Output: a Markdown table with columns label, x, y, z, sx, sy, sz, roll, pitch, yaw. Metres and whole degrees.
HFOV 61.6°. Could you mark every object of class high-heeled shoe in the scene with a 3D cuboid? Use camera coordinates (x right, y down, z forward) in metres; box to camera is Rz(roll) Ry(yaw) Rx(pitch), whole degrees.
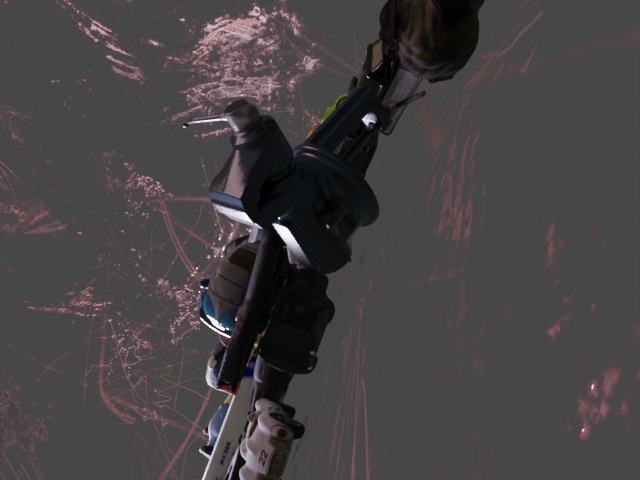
| label | x | y | z | sx | sy | sz | roll | pitch | yaw |
| --- | --- | --- | --- | --- | --- | --- | --- | --- | --- |
| high-heeled shoe | -0.107 | 0.035 | 0.970 | 0.145 | 0.086 | 0.248 | 54 | 143 | 36 |

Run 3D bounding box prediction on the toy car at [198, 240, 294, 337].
| label | x | y | z | sx | sy | sz | roll | pitch | yaw |
| --- | --- | --- | --- | --- | --- | --- | --- | --- | --- |
| toy car | -0.107 | 0.059 | 0.796 | 0.161 | 0.109 | 0.102 | -53 | -19 | -27 |

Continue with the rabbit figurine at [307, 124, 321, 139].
| label | x | y | z | sx | sy | sz | roll | pitch | yaw |
| --- | --- | --- | --- | --- | --- | --- | --- | --- | --- |
| rabbit figurine | 0.010 | -0.130 | 1.018 | 0.162 | 0.122 | 0.173 | -17 | -68 | -68 |

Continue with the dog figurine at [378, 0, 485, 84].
| label | x | y | z | sx | sy | sz | roll | pitch | yaw |
| --- | --- | --- | --- | --- | --- | --- | --- | --- | --- |
| dog figurine | 0.115 | -0.239 | 0.420 | 0.172 | 0.121 | 0.190 | 110 | 164 | -53 |

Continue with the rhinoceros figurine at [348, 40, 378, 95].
| label | x | y | z | sx | sy | sz | roll | pitch | yaw |
| --- | --- | --- | --- | --- | --- | --- | --- | --- | --- |
| rhinoceros figurine | 0.081 | -0.251 | 0.935 | 0.112 | 0.073 | 0.190 | -75 | 6 | -63 |

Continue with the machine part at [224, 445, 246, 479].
| label | x | y | z | sx | sy | sz | roll | pitch | yaw |
| --- | --- | --- | --- | --- | --- | --- | --- | --- | --- |
| machine part | -0.113 | 0.359 | 0.685 | 0.179 | 0.056 | 0.179 | -158 | 89 | -86 |

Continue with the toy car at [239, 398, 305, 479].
| label | x | y | z | sx | sy | sz | roll | pitch | yaw |
| --- | --- | --- | --- | --- | --- | --- | --- | --- | --- |
| toy car | -0.059 | 0.226 | 0.606 | 0.201 | 0.056 | 0.073 | 129 | 161 | -79 |

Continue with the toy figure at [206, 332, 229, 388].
| label | x | y | z | sx | sy | sz | roll | pitch | yaw |
| --- | --- | --- | --- | --- | --- | --- | --- | --- | --- |
| toy figure | -0.139 | 0.171 | 0.860 | 0.154 | 0.058 | 0.064 | -64 | -15 | 22 |

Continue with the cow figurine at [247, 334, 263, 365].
| label | x | y | z | sx | sy | sz | roll | pitch | yaw |
| --- | --- | --- | --- | --- | --- | --- | --- | --- | --- |
| cow figurine | -0.135 | 0.141 | 0.939 | 0.098 | 0.068 | 0.167 | -101 | 14 | -49 |

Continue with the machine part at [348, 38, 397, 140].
| label | x | y | z | sx | sy | sz | roll | pitch | yaw |
| --- | --- | --- | --- | --- | --- | --- | --- | --- | --- |
| machine part | 0.060 | -0.190 | 0.661 | 0.084 | 0.039 | 0.138 | -91 | 21 | -44 |

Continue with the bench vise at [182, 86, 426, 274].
| label | x | y | z | sx | sy | sz | roll | pitch | yaw |
| --- | --- | --- | --- | --- | --- | --- | --- | --- | --- |
| bench vise | 0.000 | -0.089 | 0.576 | 0.240 | 0.223 | 0.129 | -49 | 27 | -21 |

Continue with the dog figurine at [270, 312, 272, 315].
| label | x | y | z | sx | sy | sz | roll | pitch | yaw |
| --- | --- | --- | --- | --- | --- | --- | --- | --- | --- |
| dog figurine | -0.052 | 0.060 | 1.016 | 0.219 | 0.108 | 0.191 | -92 | 25 | -68 |

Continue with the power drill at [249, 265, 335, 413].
| label | x | y | z | sx | sy | sz | roll | pitch | yaw |
| --- | --- | --- | --- | --- | --- | --- | --- | --- | --- |
| power drill | -0.041 | 0.140 | 0.725 | 0.207 | 0.086 | 0.232 | 96 | -165 | -76 |

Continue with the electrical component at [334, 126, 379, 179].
| label | x | y | z | sx | sy | sz | roll | pitch | yaw |
| --- | --- | --- | --- | --- | --- | --- | --- | --- | --- |
| electrical component | 0.050 | -0.132 | 0.889 | 0.115 | 0.058 | 0.134 | -72 | 4 | -52 |

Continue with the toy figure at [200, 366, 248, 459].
| label | x | y | z | sx | sy | sz | roll | pitch | yaw |
| --- | --- | --- | --- | --- | --- | --- | --- | --- | --- |
| toy figure | -0.137 | 0.299 | 0.934 | 0.180 | 0.082 | 0.089 | -60 | 1 | -34 |
